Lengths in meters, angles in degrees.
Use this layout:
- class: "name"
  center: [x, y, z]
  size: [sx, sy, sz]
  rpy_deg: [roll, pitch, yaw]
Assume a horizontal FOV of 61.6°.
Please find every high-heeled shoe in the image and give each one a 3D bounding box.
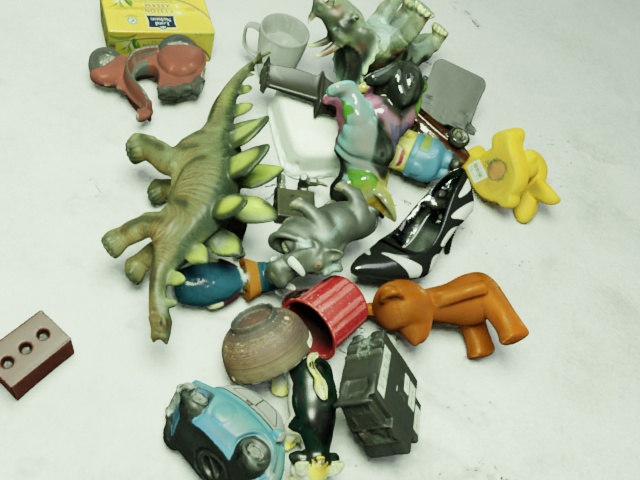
- class: "high-heeled shoe"
  center: [0.146, -0.028, 0.809]
  size: [0.249, 0.145, 0.086]
  rpy_deg: [-13, 24, -40]

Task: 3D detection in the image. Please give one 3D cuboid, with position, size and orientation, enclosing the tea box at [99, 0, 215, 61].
- class: "tea box"
  center: [-0.271, -0.354, 0.894]
  size: [0.170, 0.068, 0.098]
  rpy_deg: [-10, 65, -25]

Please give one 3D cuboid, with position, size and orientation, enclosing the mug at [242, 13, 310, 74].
- class: "mug"
  center: [-0.081, -0.320, 0.919]
  size: [0.110, 0.107, 0.081]
  rpy_deg: [15, 56, -6]

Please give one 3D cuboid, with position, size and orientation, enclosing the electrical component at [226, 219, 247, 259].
- class: "electrical component"
  center: [-0.121, -0.023, 0.758]
  size: [0.021, 0.063, 0.094]
  rpy_deg: [-8, 64, -24]

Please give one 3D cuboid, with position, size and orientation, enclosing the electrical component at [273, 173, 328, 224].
- class: "electrical component"
  center: [-0.031, -0.057, 0.822]
  size: [0.078, 0.045, 0.102]
  rpy_deg: [12, 58, -14]

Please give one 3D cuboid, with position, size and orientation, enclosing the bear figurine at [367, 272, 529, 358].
- class: "bear figurine"
  center: [0.166, 0.109, 0.749]
  size: [0.196, 0.120, 0.132]
  rpy_deg: [-9, 67, -26]

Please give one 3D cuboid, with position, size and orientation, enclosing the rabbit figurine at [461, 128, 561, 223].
- class: "rabbit figurine"
  center: [0.362, -0.120, 0.964]
  size: [0.173, 0.122, 0.162]
  rpy_deg: [-14, 69, -46]

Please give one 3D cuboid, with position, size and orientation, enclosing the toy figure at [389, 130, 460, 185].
- class: "toy figure"
  center: [0.145, -0.149, 0.912]
  size: [0.180, 0.082, 0.089]
  rpy_deg: [20, 13, 3]

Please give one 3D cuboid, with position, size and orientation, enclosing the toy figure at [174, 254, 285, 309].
- class: "toy figure"
  center: [-0.115, 0.053, 0.721]
  size: [0.154, 0.064, 0.058]
  rpy_deg: [-5, 25, -27]

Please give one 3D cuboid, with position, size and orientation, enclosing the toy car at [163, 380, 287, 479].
- class: "toy car"
  center: [-0.097, 0.223, 0.613]
  size: [0.162, 0.109, 0.103]
  rpy_deg: [40, 33, 19]

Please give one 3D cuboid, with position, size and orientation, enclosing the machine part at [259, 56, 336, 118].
- class: "machine part"
  center: [-0.029, -0.243, 0.861]
  size: [0.139, 0.039, 0.084]
  rpy_deg: [17, 63, -12]

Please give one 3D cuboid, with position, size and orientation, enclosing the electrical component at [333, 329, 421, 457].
- class: "electrical component"
  center: [0.078, 0.198, 0.670]
  size: [0.134, 0.058, 0.115]
  rpy_deg: [59, 31, -25]

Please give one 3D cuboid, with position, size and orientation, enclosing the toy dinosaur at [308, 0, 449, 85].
- class: "toy dinosaur"
  center: [0.123, -0.346, 0.977]
  size: [0.131, 0.192, 0.404]
  rpy_deg: [52, 22, 14]

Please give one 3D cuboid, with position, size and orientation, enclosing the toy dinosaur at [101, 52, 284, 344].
- class: "toy dinosaur"
  center: [-0.152, -0.088, 0.715]
  size: [0.199, 0.105, 0.471]
  rpy_deg: [-4, 59, 10]

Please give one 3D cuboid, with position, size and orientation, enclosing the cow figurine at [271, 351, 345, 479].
- class: "cow figurine"
  center: [-0.008, 0.223, 0.638]
  size: [0.068, 0.098, 0.167]
  rpy_deg: [5, 60, -24]

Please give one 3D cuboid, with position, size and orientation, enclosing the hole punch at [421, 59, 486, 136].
- class: "hole punch"
  center: [0.236, -0.262, 1.024]
  size: [0.142, 0.092, 0.115]
  rpy_deg: [25, 85, -8]

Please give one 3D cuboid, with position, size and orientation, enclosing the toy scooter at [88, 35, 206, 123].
- class: "toy scooter"
  center: [-0.253, -0.245, 0.834]
  size: [0.184, 0.075, 0.135]
  rpy_deg: [-17, 68, -24]

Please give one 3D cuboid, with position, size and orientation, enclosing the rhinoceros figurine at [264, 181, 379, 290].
- class: "rhinoceros figurine"
  center: [-0.002, -0.002, 0.730]
  size: [0.190, 0.073, 0.112]
  rpy_deg: [-32, 79, -33]

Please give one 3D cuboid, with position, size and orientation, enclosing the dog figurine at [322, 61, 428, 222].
- class: "dog figurine"
  center: [0.092, -0.139, 0.814]
  size: [0.192, 0.108, 0.219]
  rpy_deg: [-20, 100, -7]

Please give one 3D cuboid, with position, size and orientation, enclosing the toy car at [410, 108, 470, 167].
- class: "toy car"
  center: [0.176, -0.199, 0.953]
  size: [0.202, 0.089, 0.053]
  rpy_deg: [45, 54, 7]
